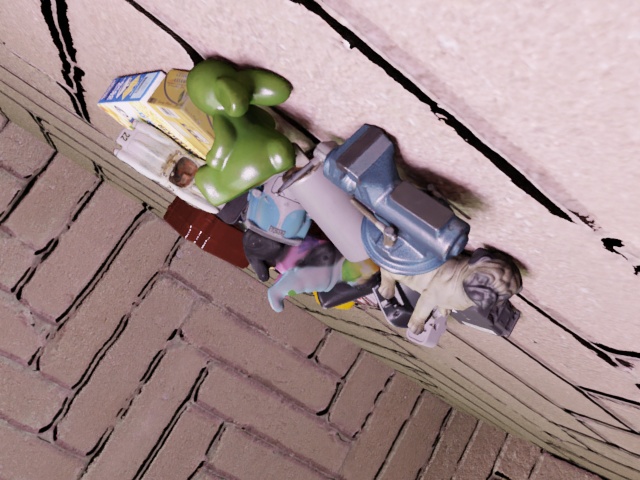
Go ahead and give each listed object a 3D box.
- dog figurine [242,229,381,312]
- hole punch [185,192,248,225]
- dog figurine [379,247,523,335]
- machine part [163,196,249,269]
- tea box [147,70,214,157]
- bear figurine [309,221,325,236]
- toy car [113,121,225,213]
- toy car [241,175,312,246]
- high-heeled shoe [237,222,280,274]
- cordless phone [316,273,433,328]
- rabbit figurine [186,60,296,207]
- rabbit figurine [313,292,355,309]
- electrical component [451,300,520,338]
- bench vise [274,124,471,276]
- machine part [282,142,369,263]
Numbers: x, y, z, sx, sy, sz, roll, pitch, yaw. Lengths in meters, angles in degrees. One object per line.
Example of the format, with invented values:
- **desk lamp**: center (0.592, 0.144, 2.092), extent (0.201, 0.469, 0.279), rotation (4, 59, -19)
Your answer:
- **dog figurine**: center (0.001, 0.017, 0.906), extent (0.191, 0.219, 0.108), rotation (64, -172, -3)
- **hole punch**: center (-0.158, -0.099, 0.974), extent (0.116, 0.142, 0.092), rotation (38, -168, 8)
- **dog figurine**: center (0.187, 0.034, 0.790), extent (0.172, 0.121, 0.190), rotation (50, 141, 5)
- **machine part**: center (-0.251, -0.025, 1.274), extent (0.201, 0.087, 0.201), rotation (29, -177, -43)
- **tea box**: center (-0.162, -0.172, 0.812), extent (0.098, 0.068, 0.169), rotation (22, 166, 39)
- **bear figurine**: center (-0.006, -0.003, 1.054), extent (0.132, 0.120, 0.196), rotation (-14, -174, 12)
- **toy car**: center (-0.239, -0.117, 0.886), extent (0.201, 0.073, 0.056), rotation (33, 171, -19)
- **toy car**: center (-0.052, -0.074, 0.838), extent (0.109, 0.162, 0.103), rotation (24, 126, -15)
- **high-heeled shoe**: center (-0.138, -0.033, 1.151), extent (0.249, 0.086, 0.145), rotation (49, 160, 15)
- **cordless phone**: center (0.092, 0.103, 0.953), extent (0.088, 0.184, 0.147), rotation (67, -178, -58)
- **rabbit figurine**: center (-0.110, -0.146, 0.662), extent (0.159, 0.121, 0.170), rotation (-21, 99, 58)
- **rabbit figurine**: center (0.078, 0.101, 1.230), extent (0.173, 0.122, 0.162), rotation (4, 174, 17)
- **electrical component**: center (0.259, 0.105, 0.921), extent (0.134, 0.058, 0.115), rotation (40, 163, -32)
- **bench vise**: center (0.082, -0.027, 0.683), extent (0.224, 0.129, 0.240), rotation (26, 160, 20)
- **machine part**: center (0.023, -0.048, 0.779), extent (0.243, 0.079, 0.079), rotation (49, 160, -30)
